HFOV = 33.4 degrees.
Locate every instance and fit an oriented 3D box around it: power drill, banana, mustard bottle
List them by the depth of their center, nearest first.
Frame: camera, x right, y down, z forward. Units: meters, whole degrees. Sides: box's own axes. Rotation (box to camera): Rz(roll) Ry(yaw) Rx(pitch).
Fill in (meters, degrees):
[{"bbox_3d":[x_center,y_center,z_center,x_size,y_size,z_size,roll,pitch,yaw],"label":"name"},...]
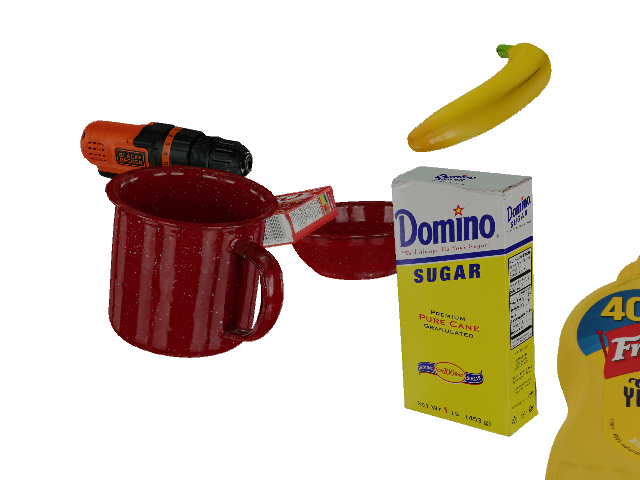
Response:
[{"bbox_3d":[0.169,0.072,0.543,0.096,0.058,0.191,7,41,13],"label":"mustard bottle"},{"bbox_3d":[0.143,-0.120,0.873,0.070,0.037,0.197,-13,20,40],"label":"banana"},{"bbox_3d":[-0.150,-0.029,1.086,0.185,0.188,0.057,11,30,22],"label":"power drill"}]

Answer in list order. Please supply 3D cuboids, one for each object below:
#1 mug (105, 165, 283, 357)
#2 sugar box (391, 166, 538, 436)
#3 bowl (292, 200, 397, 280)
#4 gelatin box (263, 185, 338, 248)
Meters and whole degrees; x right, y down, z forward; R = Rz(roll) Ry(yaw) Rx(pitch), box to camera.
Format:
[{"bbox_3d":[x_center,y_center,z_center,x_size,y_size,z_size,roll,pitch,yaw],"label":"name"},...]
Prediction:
[{"bbox_3d":[-0.065,0.016,0.583,0.117,0.081,0.093,24,26,34],"label":"mug"},{"bbox_3d":[0.100,0.040,0.744,0.094,0.176,0.048,8,23,39],"label":"sugar box"},{"bbox_3d":[0.039,0.002,1.080,0.162,0.055,0.162,-3,13,1],"label":"bowl"},{"bbox_3d":[-0.041,-0.017,0.891,0.089,0.030,0.073,-8,14,35],"label":"gelatin box"}]
